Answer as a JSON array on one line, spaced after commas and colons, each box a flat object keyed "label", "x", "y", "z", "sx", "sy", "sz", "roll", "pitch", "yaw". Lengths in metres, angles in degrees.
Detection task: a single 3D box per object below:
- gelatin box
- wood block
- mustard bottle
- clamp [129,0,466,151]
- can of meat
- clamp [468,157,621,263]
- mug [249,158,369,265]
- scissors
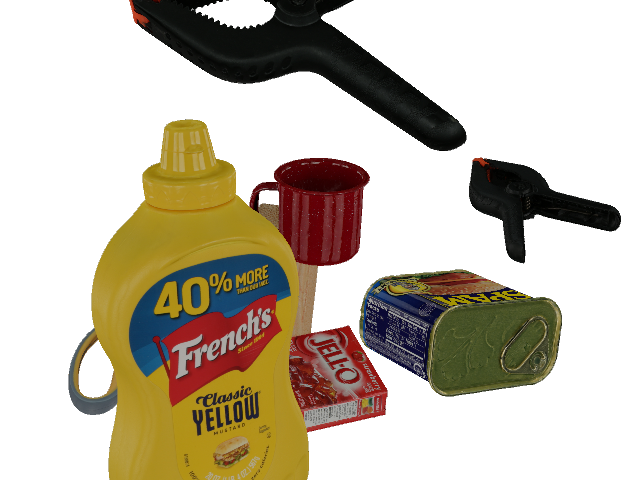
[{"label": "gelatin box", "x": 0.004, "y": 0.109, "z": 0.859, "sx": 0.073, "sy": 0.030, "sz": 0.089, "roll": -9, "pitch": 36, "yaw": -16}, {"label": "wood block", "x": -0.055, "y": 0.064, "z": 1.469, "sx": 0.090, "sy": 0.206, "sz": 0.090, "roll": 9, "pitch": 21, "yaw": 6}, {"label": "mustard bottle", "x": -0.055, "y": 0.039, "z": 0.492, "sx": 0.096, "sy": 0.192, "sz": 0.058, "roll": -12, "pitch": 22, "yaw": -26}, {"label": "clamp", "x": -0.008, "y": -0.125, "z": 0.630, "sx": 0.210, "sy": 0.164, "sz": 0.036, "roll": -2, "pitch": -25, "yaw": -2}, {"label": "can of meat", "x": 0.087, "y": 0.055, "z": 0.683, "sx": 0.101, "sy": 0.057, "sz": 0.084, "roll": -3, "pitch": 14, "yaw": -31}, {"label": "clamp", "x": 0.210, "y": -0.039, "z": 1.051, "sx": 0.120, "sy": 0.039, "sz": 0.171, "roll": -8, "pitch": 34, "yaw": -14}, {"label": "mug", "x": -0.012, "y": -0.028, "z": 1.050, "sx": 0.117, "sy": 0.081, "sz": 0.093, "roll": 4, "pitch": 25, "yaw": 3}, {"label": "scissors", "x": -0.098, "y": 0.041, "z": 0.720, "sx": 0.096, "sy": 0.201, "sz": 0.016, "roll": 21, "pitch": -41, "yaw": 7}]
